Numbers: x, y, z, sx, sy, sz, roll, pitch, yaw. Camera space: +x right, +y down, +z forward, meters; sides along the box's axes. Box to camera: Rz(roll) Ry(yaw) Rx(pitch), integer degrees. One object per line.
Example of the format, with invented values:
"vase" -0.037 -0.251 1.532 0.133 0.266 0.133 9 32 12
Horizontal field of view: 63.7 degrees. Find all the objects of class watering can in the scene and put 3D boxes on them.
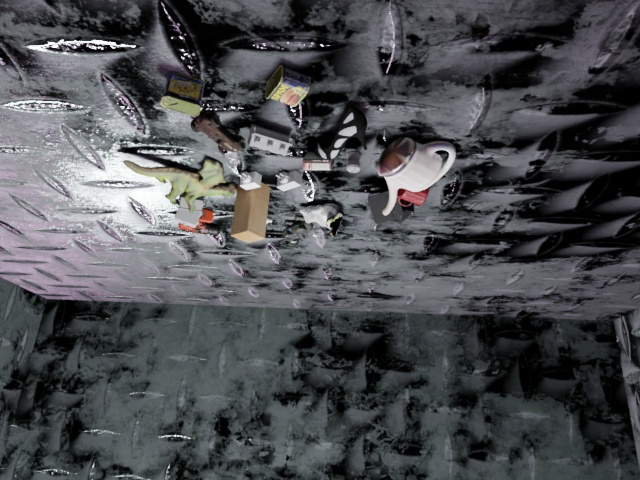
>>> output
"watering can" 0.267 -0.203 1.634 0.223 0.106 0.342 22 131 -36

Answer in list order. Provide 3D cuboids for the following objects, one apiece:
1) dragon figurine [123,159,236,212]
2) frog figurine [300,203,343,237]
"dragon figurine" -0.449 -0.226 1.800 0.241 0.125 0.405 -27 149 22
"frog figurine" 0.006 -0.102 2.032 0.161 0.123 0.136 33 -179 28
